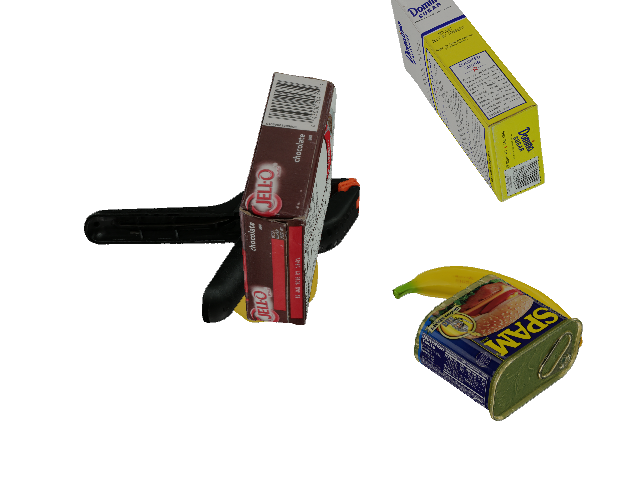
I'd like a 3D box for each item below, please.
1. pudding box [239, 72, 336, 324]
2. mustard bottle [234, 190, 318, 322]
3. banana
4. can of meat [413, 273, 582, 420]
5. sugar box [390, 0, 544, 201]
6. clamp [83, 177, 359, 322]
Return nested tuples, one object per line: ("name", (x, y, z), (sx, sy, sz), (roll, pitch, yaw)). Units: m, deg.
("pudding box", (-0.017, -0.023, 0.595), (0.039, 0.113, 0.090), (8, -41, 5))
("mustard bottle", (-0.039, -0.016, 1.062), (0.096, 0.192, 0.058), (-18, 38, -37))
("banana", (0.176, 0.062, 1.084), (0.198, 0.069, 0.037), (14, -38, 26))
("can of meat", (0.134, 0.078, 0.816), (0.101, 0.057, 0.084), (-27, 43, -33))
("sugar box", (0.114, -0.122, 0.839), (0.048, 0.176, 0.093), (-23, -38, -2))
("clamp", (-0.058, -0.011, 0.796), (0.165, 0.036, 0.209), (25, 35, 37))
